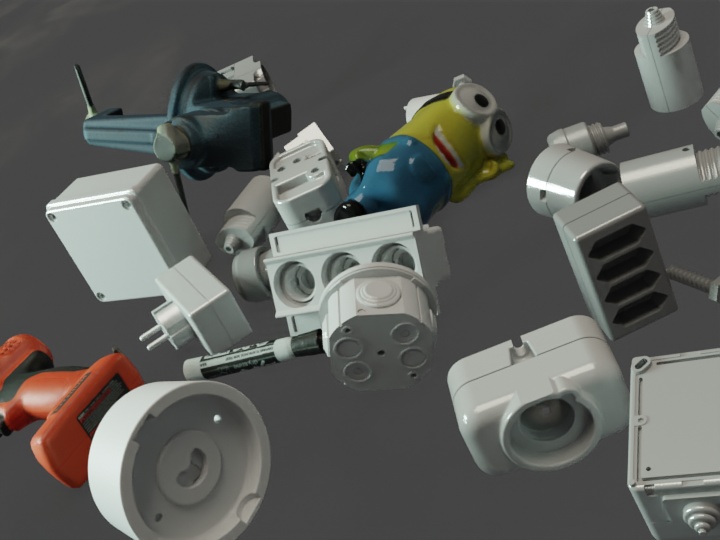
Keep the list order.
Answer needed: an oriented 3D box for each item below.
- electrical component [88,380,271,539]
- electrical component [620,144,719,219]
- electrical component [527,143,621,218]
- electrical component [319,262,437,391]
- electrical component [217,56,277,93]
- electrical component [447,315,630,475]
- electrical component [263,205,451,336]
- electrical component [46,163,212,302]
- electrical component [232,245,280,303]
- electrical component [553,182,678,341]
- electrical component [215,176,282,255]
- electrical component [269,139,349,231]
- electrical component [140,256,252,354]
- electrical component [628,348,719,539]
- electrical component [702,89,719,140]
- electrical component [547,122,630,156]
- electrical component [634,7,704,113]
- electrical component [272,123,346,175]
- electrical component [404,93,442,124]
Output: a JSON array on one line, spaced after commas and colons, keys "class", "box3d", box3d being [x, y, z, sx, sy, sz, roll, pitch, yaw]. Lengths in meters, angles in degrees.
[{"class": "electrical component", "box3d": [-0.117, 0.120, 0.670, 0.060, 0.108, 0.108, 1, 40, 48]}, {"class": "electrical component", "box3d": [0.225, -0.063, 0.743, 0.081, 0.043, 0.043, -14, 33, 21]}, {"class": "electrical component", "box3d": [0.157, -0.060, 0.781, 0.055, 0.055, 0.047, -38, 36, -18]}, {"class": "electrical component", "box3d": [0.013, 0.039, 0.718, 0.080, 0.080, 0.051, -20, 36, 12]}, {"class": "electrical component", "box3d": [-0.127, -0.200, 1.216, 0.056, 0.050, 0.089, -23, 31, 7]}, {"class": "electrical component", "box3d": [0.104, 0.075, 0.616, 0.095, 0.053, 0.059, -22, 31, 8]}, {"class": "electrical component", "box3d": [0.000, 0.000, 0.793, 0.121, 0.078, 0.063, -10, 5, 26]}, {"class": "electrical component", "box3d": [-0.207, -0.032, 0.965, 0.109, 0.108, 0.056, -6, 34, 31]}, {"class": "electrical component", "box3d": [-0.070, 0.000, 0.873, 0.055, 0.045, 0.045, -15, 33, 20]}, {"class": "electrical component", "box3d": [0.155, -0.013, 0.682, 0.047, 0.083, 0.075, -26, 30, 1]}, {"class": "electrical component", "box3d": [-0.099, -0.044, 0.963, 0.043, 0.043, 0.081, -4, 37, 34]}, {"class": "electrical component", "box3d": [-0.041, -0.064, 0.933, 0.054, 0.059, 0.095, -24, 31, 6]}, {"class": "electrical component", "box3d": [-0.143, 0.039, 0.871, 0.076, 0.047, 0.083, -35, 34, -14]}, {"class": "electrical component", "box3d": [0.172, 0.094, 0.534, 0.062, 0.061, 0.096, -11, 42, 26]}, {"class": "electrical component", "box3d": [0.283, -0.122, 0.787, 0.043, 0.043, 0.081, 11, 47, 46]}, {"class": "electrical component", "box3d": [0.180, -0.100, 0.843, 0.061, 0.035, 0.035, -19, 31, 9]}, {"class": "electrical component", "box3d": [0.242, -0.171, 0.856, 0.043, 0.081, 0.043, -20, 31, 12]}, {"class": "electrical component", "box3d": [-0.049, -0.099, 1.000, 0.055, 0.066, 0.048, -36, 65, 2]}, {"class": "electrical component", "box3d": [0.079, -0.141, 0.977, 0.078, 0.040, 0.040, -5, 37, 32]}]
